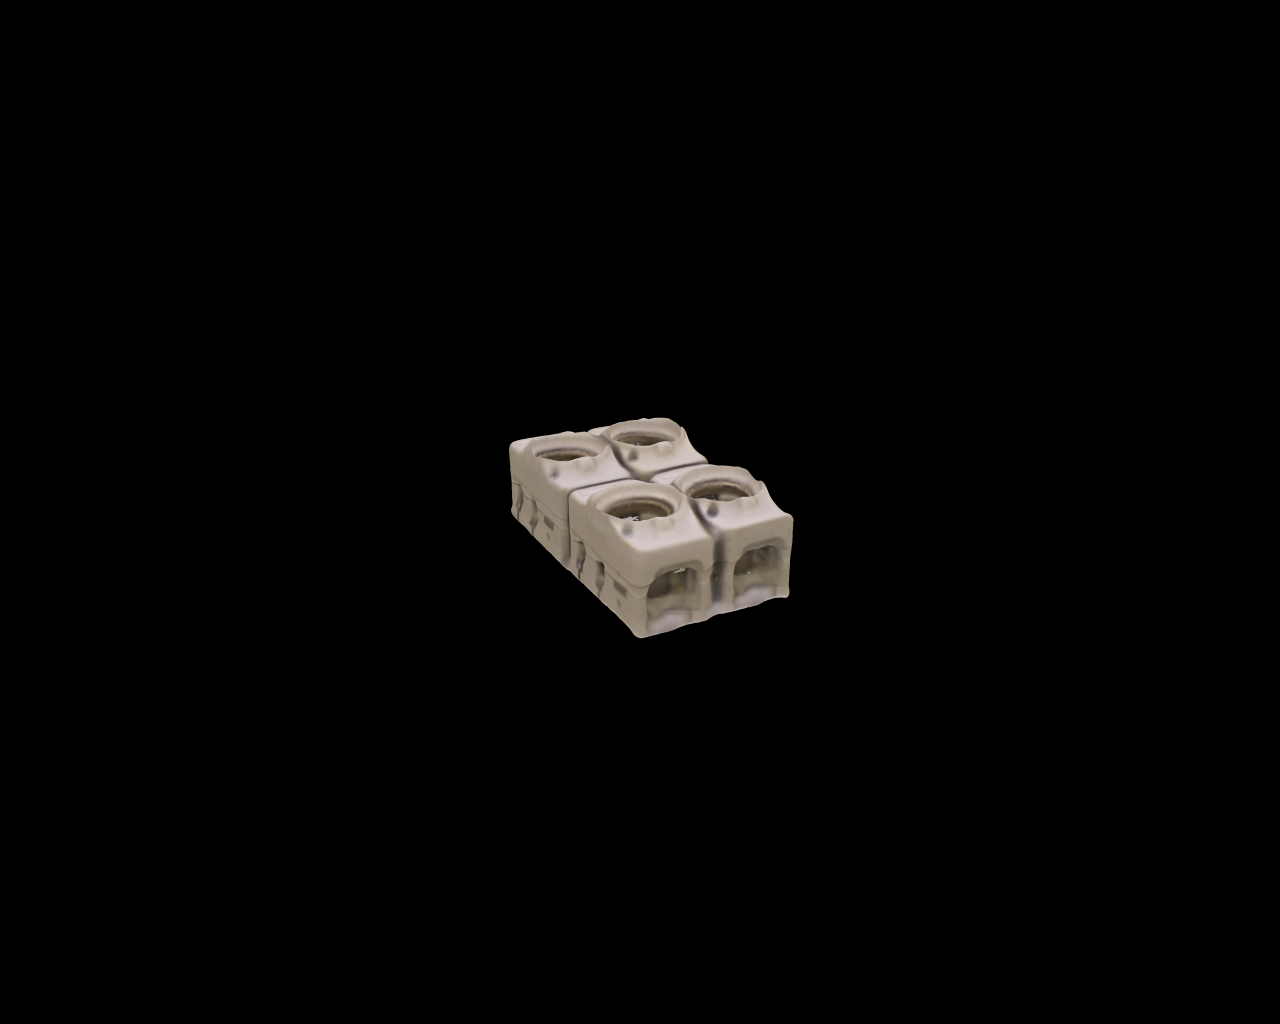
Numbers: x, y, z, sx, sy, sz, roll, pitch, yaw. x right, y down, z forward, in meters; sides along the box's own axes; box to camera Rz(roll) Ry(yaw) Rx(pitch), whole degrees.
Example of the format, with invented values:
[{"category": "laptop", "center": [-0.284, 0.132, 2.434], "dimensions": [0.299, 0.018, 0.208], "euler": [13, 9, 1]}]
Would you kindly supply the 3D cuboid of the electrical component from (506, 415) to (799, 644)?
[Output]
[{"category": "electrical component", "center": [0.001, -0.003, 0.650], "dimensions": [0.105, 0.060, 0.186], "euler": [-12, 27, -25]}]
